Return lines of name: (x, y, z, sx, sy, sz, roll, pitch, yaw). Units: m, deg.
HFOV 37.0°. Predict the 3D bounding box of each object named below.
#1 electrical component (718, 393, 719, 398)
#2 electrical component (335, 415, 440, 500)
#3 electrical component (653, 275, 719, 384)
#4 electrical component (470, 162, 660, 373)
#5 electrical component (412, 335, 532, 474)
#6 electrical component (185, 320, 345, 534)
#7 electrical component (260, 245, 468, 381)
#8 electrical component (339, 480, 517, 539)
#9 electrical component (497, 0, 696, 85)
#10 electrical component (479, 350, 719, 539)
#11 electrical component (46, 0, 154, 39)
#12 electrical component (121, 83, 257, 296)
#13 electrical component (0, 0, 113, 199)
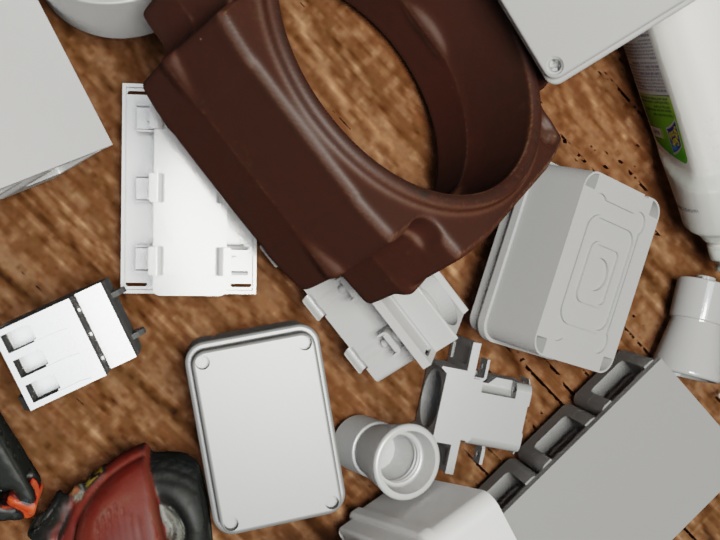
electrical component: (0.265, 0.057, 0.694, 0.079, 0.044, 0.077, -26, 82, 13)
electrical component: (0.012, 0.108, 0.644, 0.044, 0.065, 0.044, -2, 94, -29)
electrical component: (0.215, 0.036, 0.688, 0.044, 0.044, 0.065, 15, 86, -10)
electrical component: (0.122, -0.002, 0.649, 0.078, 0.057, 0.113, 18, 90, -39)
electrical component: (0.069, 0.084, 0.665, 0.064, 0.042, 0.081, 12, 91, -14)
electrical component: (-0.057, 0.091, 0.636, 0.078, 0.057, 0.113, -10, 95, -9)
electrical component: (0.000, 0.000, 0.634, 0.063, 0.078, 0.121, -34, 99, 23)
electrical component: (0.044, 0.170, 0.625, 0.057, 0.113, 0.078, -31, 98, -23)
electrical component: (0.125, -0.175, 0.578, 0.109, 0.056, 0.108, -30, 94, 27)
electrical component: (0.149, 0.133, 0.671, 0.150, 0.062, 0.089, -43, 99, -5)
electrical component: (-0.136, -0.182, 0.602, 0.108, 0.060, 0.108, 1, 74, -4)
electrical component: (-0.098, -0.046, 0.619, 0.079, 0.063, 0.121, 1, 93, -9)
electrical component: (-0.228, -0.125, 0.565, 0.105, 0.060, 0.186, -35, 101, -51)
